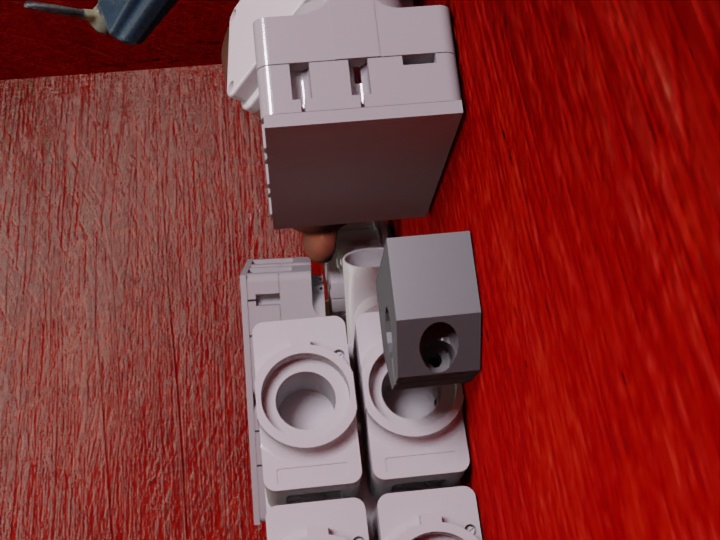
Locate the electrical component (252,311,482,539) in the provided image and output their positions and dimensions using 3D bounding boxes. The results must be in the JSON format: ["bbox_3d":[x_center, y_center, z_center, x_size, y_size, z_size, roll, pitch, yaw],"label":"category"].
[{"bbox_3d":[0.004,0.117,0.552,0.060,0.105,0.186,95,169,-66],"label":"electrical component"}]

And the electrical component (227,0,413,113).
[{"bbox_3d":[-0.026,-0.143,0.608,0.113,0.057,0.078,-42,40,44],"label":"electrical component"}]

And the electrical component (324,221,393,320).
[{"bbox_3d":[0.000,0.000,0.820,0.080,0.051,0.080,175,90,-86],"label":"electrical component"}]

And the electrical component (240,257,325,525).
[{"bbox_3d":[-0.055,0.088,0.835,0.105,0.060,0.186,-111,18,-82],"label":"electrical component"}]

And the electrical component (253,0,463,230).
[{"bbox_3d":[-0.005,-0.075,0.547,0.150,0.089,0.061,101,163,-75],"label":"electrical component"}]

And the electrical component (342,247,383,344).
[{"bbox_3d":[0.014,0.033,0.734,0.079,0.043,0.077,-108,14,-70],"label":"electrical component"}]
